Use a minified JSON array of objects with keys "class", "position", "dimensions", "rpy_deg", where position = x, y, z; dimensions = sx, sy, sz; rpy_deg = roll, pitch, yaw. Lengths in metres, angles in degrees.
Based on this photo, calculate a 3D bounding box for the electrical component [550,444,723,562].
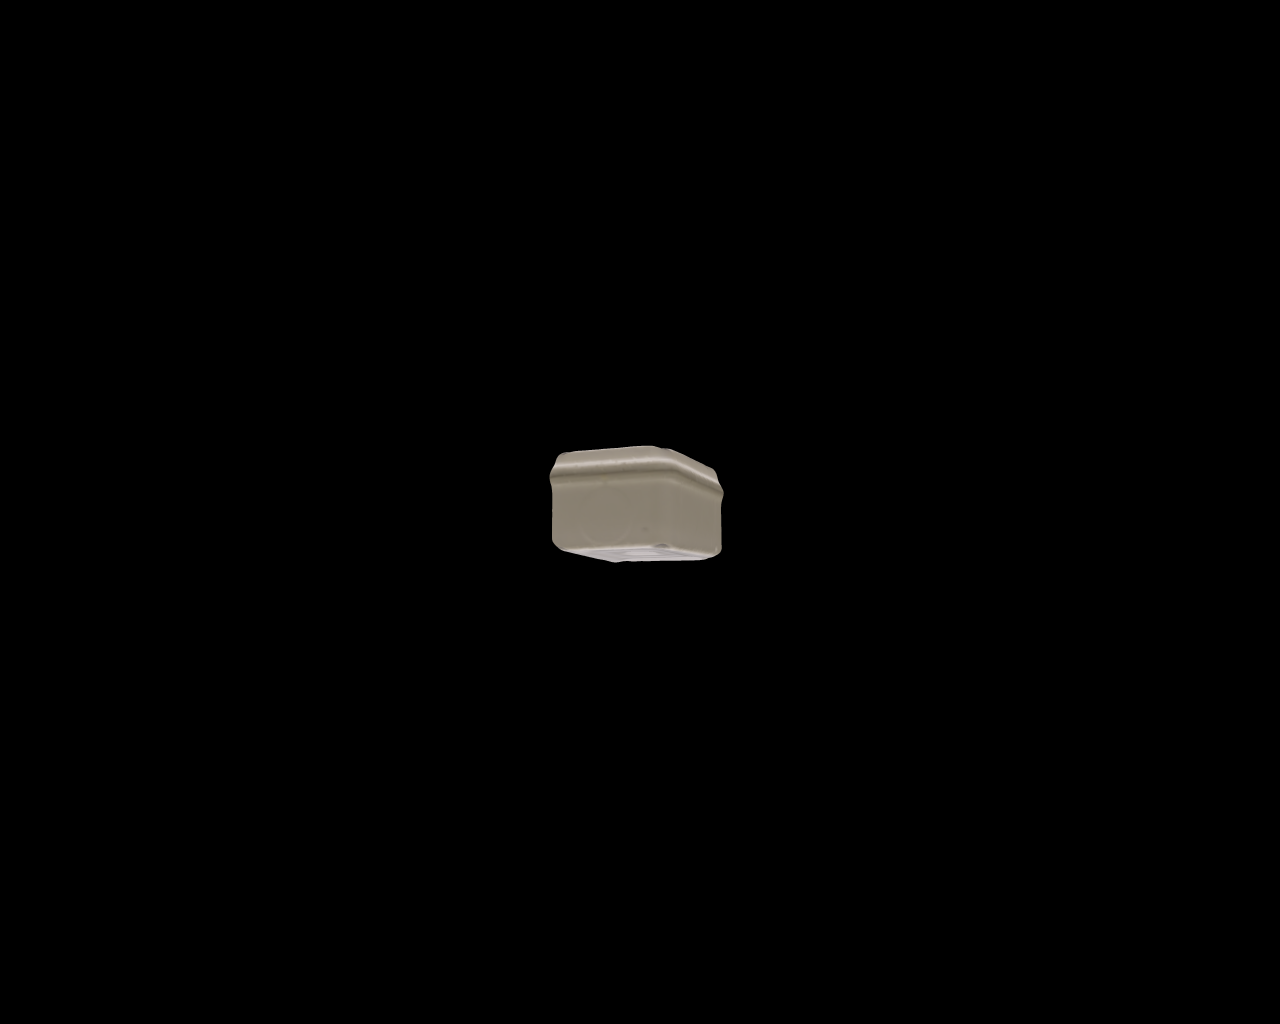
[{"class":"electrical component","position":[0.001,-0.003,0.650],"dimensions":[0.078,0.057,0.113],"rpy_deg":[-2,-7,19]}]
